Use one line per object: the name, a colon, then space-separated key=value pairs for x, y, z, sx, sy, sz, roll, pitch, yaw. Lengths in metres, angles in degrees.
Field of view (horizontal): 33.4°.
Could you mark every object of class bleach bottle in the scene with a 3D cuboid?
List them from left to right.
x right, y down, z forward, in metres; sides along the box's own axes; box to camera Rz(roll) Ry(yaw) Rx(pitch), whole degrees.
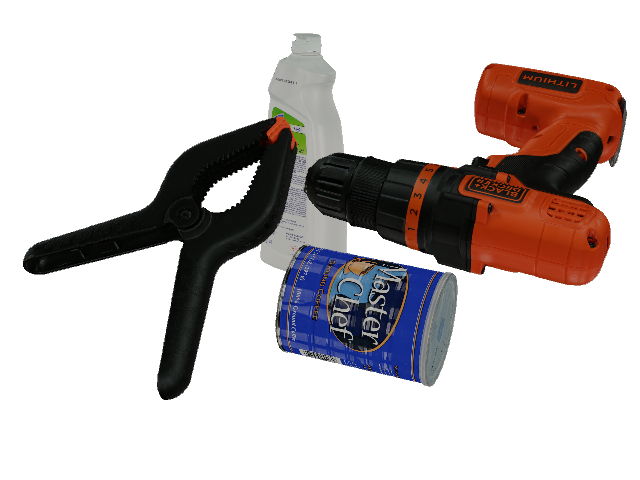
bleach bottle: x=-0.013 y=-0.092 z=1.137 sx=0.103 sy=0.251 sz=0.067 roll=16 pitch=22 yaw=37

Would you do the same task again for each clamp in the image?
clamp: x=-0.101 y=-0.011 z=0.755 sx=0.165 sy=0.210 sz=0.036 roll=30 pitch=-17 yaw=24

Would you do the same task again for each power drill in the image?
power drill: x=0.105 y=-0.049 z=0.674 sx=0.185 sy=0.057 sz=0.187 roll=17 pitch=39 yaw=20

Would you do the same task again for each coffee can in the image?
coffee can: x=0.043 y=0.066 z=0.965 sx=0.140 sy=0.103 sz=0.102 roll=11 pitch=3 yaw=18
